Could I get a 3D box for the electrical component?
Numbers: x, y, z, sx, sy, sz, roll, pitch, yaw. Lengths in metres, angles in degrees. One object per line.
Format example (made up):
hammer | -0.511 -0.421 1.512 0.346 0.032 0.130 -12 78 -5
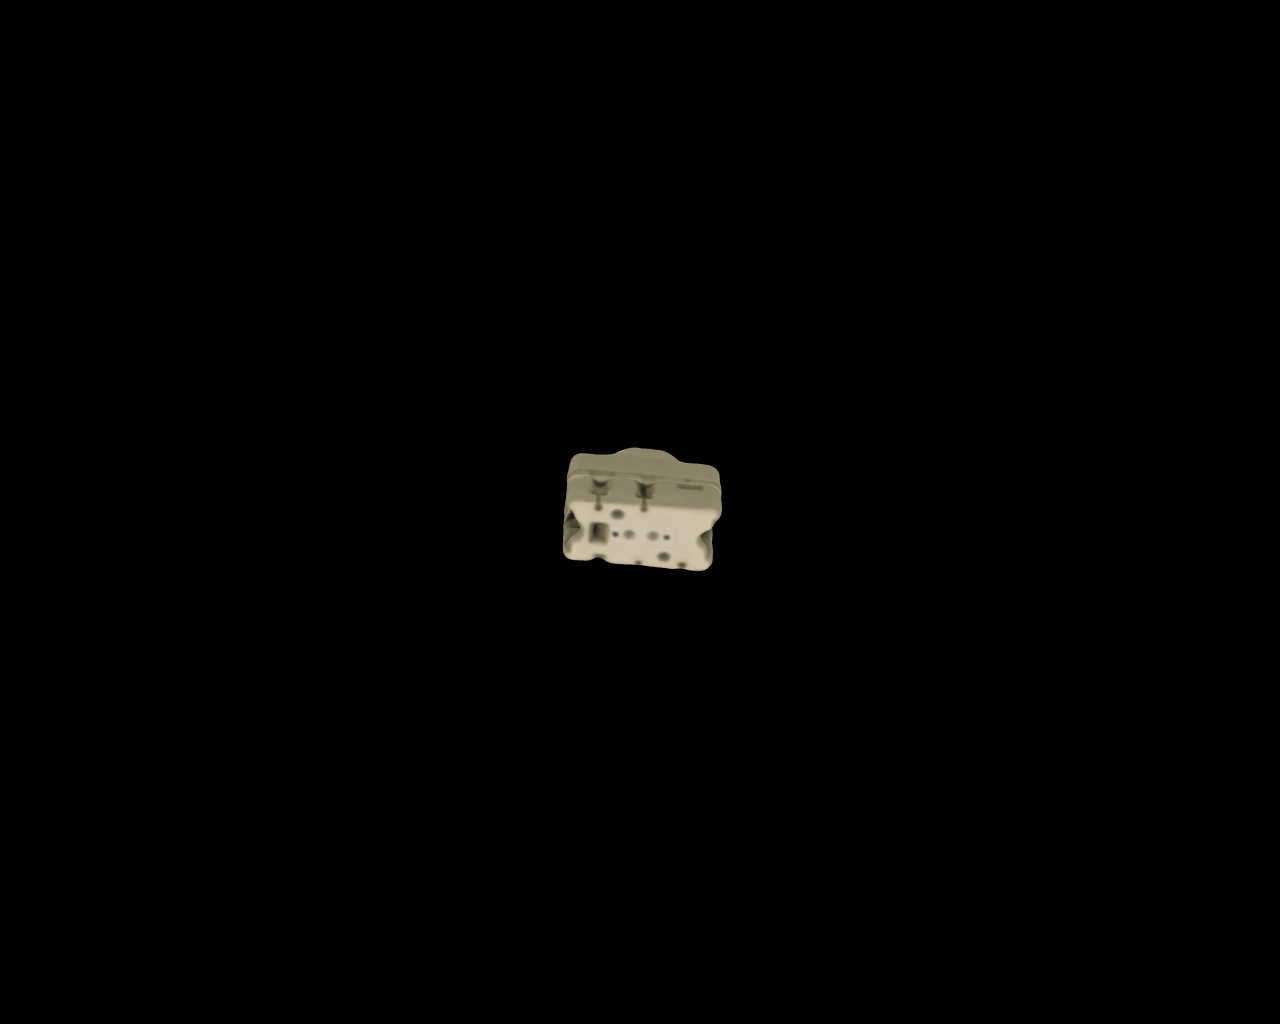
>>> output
electrical component | 0.001 -0.003 0.650 0.089 0.050 0.056 5 37 -4
